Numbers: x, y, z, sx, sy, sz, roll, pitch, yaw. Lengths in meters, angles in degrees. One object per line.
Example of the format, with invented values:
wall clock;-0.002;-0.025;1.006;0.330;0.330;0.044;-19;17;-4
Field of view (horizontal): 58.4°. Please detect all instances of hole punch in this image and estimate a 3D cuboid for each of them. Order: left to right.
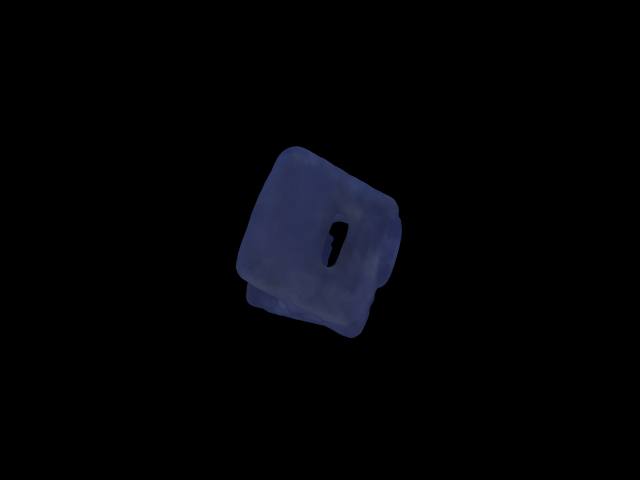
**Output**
hole punch;0.004;0.001;0.400;0.101;0.091;0.109;17;68;7
